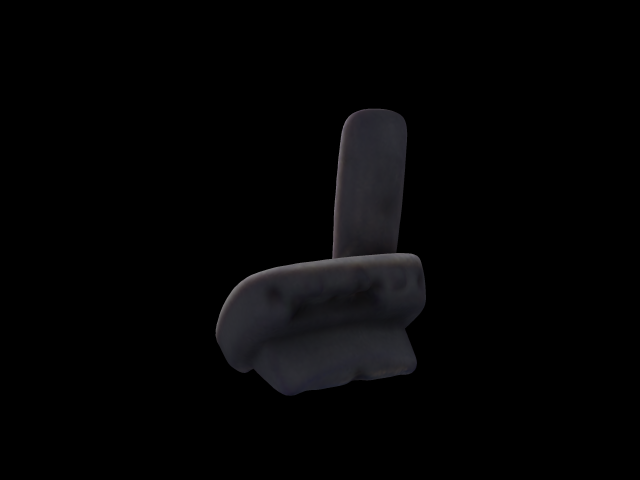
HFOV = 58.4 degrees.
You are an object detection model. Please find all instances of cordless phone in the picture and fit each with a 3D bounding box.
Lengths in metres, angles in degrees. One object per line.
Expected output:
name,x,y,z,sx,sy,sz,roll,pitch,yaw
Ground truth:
cordless phone,0.004,0.001,0.400,0.148,0.185,0.093,-5,8,-35
